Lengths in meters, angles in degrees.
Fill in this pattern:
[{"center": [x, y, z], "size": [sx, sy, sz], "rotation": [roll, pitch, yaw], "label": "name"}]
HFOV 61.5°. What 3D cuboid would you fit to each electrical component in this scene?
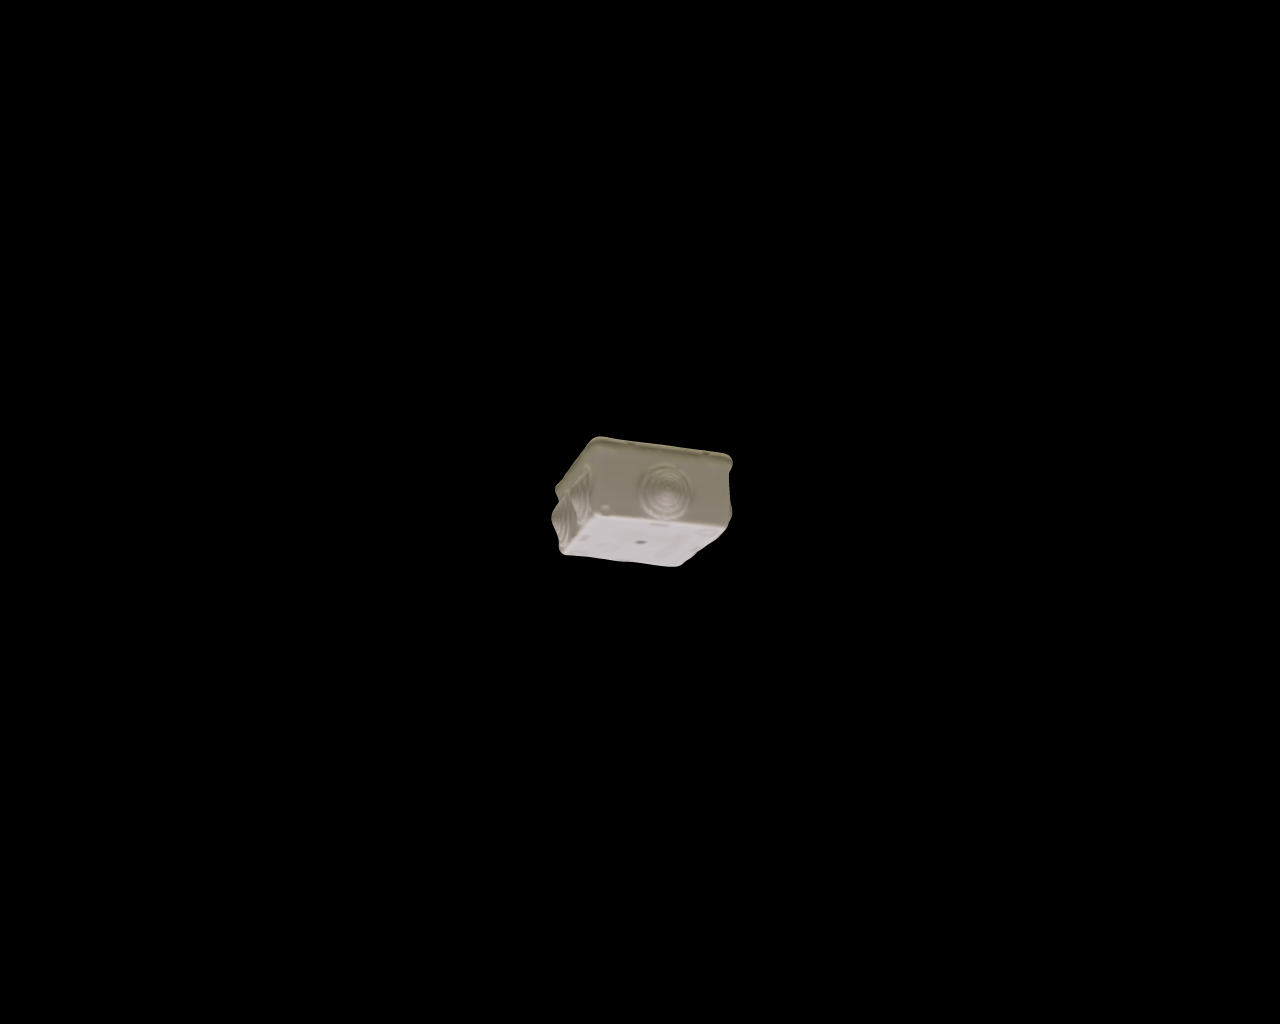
[{"center": [0.001, -0.003, 0.650], "size": [0.100, 0.048, 0.099], "rotation": [7, -21, -18], "label": "electrical component"}]
